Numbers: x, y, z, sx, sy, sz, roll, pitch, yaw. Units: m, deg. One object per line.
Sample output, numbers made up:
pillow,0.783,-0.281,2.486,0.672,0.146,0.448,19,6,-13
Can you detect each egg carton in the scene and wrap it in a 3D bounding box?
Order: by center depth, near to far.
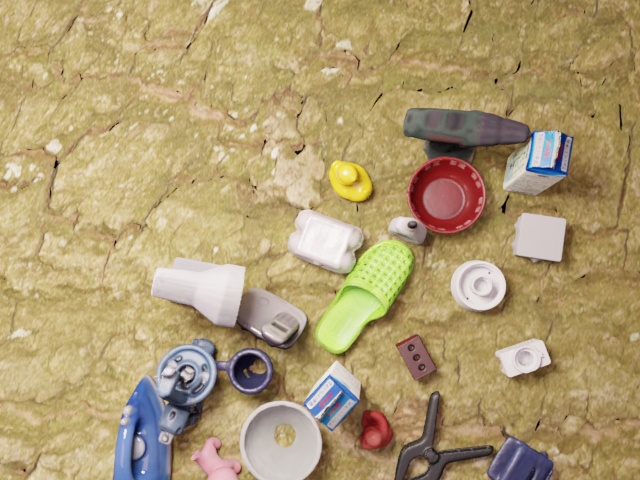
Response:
egg carton,0.011,0.004,1.202,0.150,0.069,0.107,19,87,6

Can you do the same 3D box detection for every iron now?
iron,-0.377,0.413,1.158,0.118,0.141,0.258,-2,85,5

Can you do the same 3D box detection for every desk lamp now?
desk lamp,-0.234,0.098,1.140,0.203,0.213,0.118,10,86,6

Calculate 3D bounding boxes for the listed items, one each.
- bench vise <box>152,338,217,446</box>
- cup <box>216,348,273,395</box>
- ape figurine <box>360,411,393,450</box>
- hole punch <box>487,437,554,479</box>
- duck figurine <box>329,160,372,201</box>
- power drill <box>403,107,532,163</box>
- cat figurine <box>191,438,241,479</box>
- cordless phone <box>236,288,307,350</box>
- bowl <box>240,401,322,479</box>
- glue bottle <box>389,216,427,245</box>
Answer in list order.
bench vise,-0.268,0.303,1.120,0.121,0.220,0.207,-1,85,5
cup,-0.148,0.263,1.178,0.117,0.095,0.092,8,85,5
ape figurine,0.109,0.388,1.147,0.076,0.092,0.078,40,89,7
hole punch,0.398,0.454,1.119,0.101,0.091,0.109,31,88,7
duck figurine,0.063,-0.129,1.201,0.104,0.086,0.077,41,89,7
power drill,0.277,-0.204,1.130,0.229,0.208,0.076,10,86,6
cat figurine,-0.208,0.471,1.152,0.127,0.118,0.067,42,89,7
cordless phone,-0.108,0.159,1.139,0.147,0.185,0.094,26,87,7
bowl,-0.075,0.407,1.169,0.167,0.075,0.167,0,85,5
glue bottle,0.177,-0.023,1.139,0.078,0.173,0.037,19,87,6
